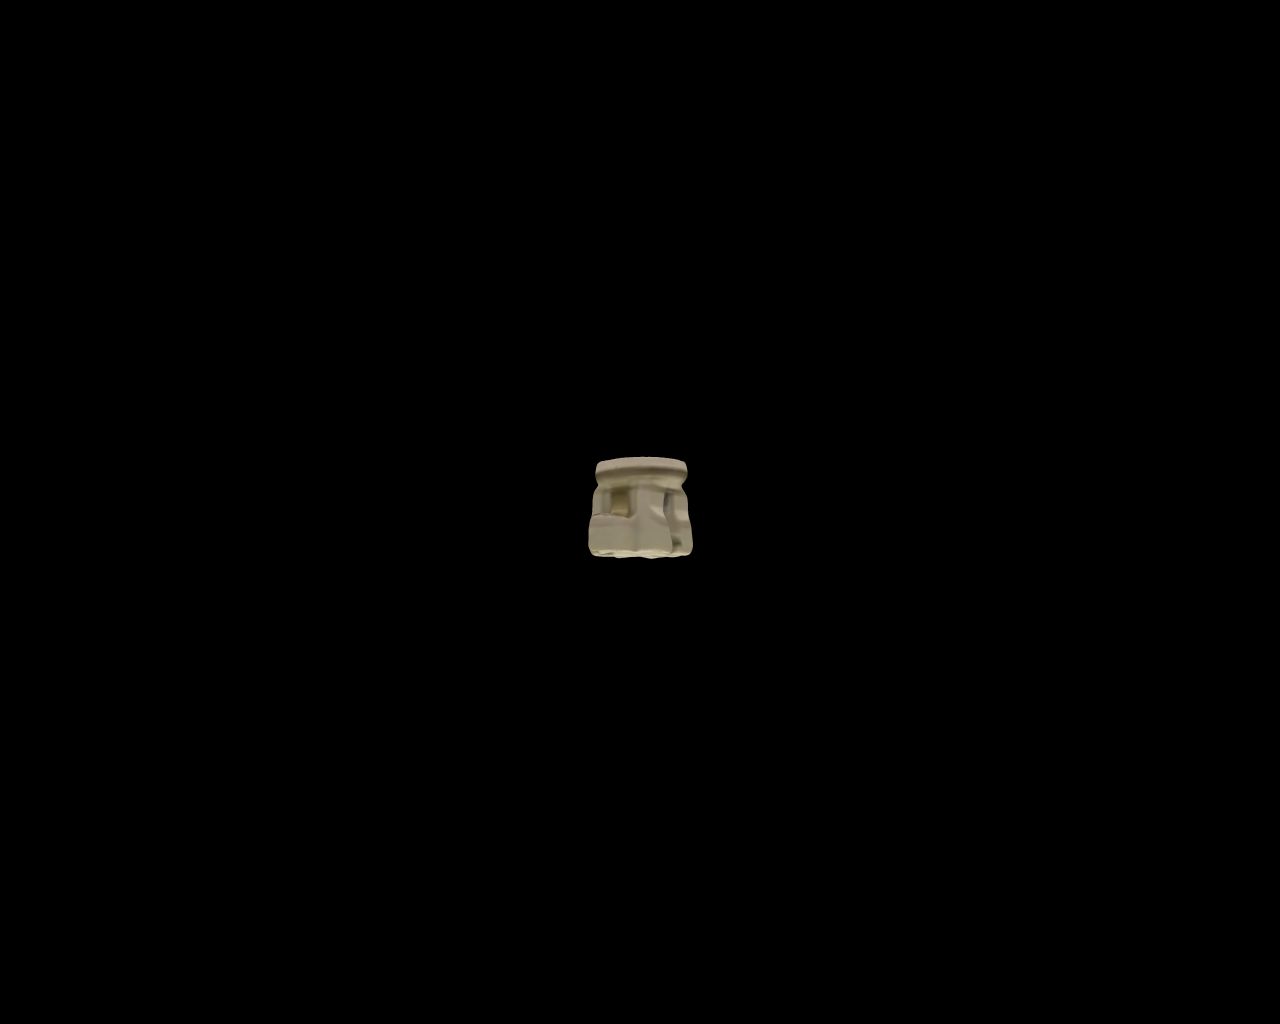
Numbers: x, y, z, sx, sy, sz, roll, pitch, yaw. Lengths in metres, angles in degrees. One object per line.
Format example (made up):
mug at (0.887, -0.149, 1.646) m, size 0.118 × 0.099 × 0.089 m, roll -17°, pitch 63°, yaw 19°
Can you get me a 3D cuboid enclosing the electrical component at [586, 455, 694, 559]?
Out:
electrical component at (0.001, -0.003, 0.650) m, size 0.058 × 0.057 × 0.078 m, roll -5°, pitch -8°, yaw 35°
